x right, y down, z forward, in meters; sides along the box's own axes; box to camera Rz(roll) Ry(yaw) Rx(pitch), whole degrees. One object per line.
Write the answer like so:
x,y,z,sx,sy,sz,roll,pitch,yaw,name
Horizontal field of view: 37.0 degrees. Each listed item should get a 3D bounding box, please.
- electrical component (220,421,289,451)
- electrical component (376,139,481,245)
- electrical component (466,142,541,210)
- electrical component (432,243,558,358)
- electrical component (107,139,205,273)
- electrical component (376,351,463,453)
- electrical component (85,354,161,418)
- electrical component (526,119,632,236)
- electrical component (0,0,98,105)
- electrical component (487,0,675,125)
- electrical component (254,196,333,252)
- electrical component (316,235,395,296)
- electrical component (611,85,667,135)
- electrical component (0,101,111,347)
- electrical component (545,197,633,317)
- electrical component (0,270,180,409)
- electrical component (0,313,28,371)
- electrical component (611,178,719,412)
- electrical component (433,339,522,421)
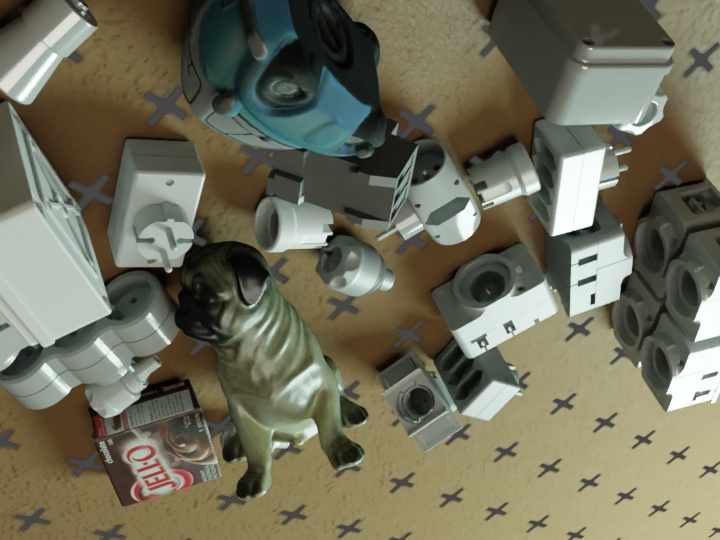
-0.091,0.152,0.955,0.061,0.035,0.035,8,129,-35,electrical component
0.042,-0.048,0.808,0.079,0.043,0.077,-31,138,6,electrical component
0.109,-0.071,0.822,0.046,0.040,0.040,-24,139,5,electrical component
0.113,0.024,0.911,0.089,0.050,0.055,-29,139,4,electrical component
-0.133,-0.031,0.715,0.047,0.075,0.083,0,133,-26,electrical component
0.056,0.117,0.963,0.042,0.081,0.064,-35,166,13,electrical component
-0.183,0.087,0.844,0.061,0.035,0.035,-35,138,7,electrical component
0.177,-0.079,0.839,0.076,0.047,0.083,-15,138,-12,electrical component
-0.183,-0.132,0.615,0.065,0.044,0.044,-40,137,9,electrical component
0.142,-0.151,0.699,0.078,0.113,0.057,-5,137,-22,electrical component
-0.048,-0.033,0.784,0.046,0.040,0.040,-1,133,-34,electrical component
0.000,0.000,0.837,0.062,0.043,0.043,21,121,-41,electrical component
0.191,-0.131,0.781,0.043,0.062,0.043,-14,137,-13,electrical component
-0.208,-0.028,0.659,0.056,0.108,0.108,-26,139,-3,electrical component
0.194,-0.012,0.914,0.056,0.050,0.089,-19,138,-7,electrical component
-0.194,0.061,0.798,0.138,0.052,0.073,-27,139,2,electrical component
-0.271,0.039,0.740,0.089,0.050,0.055,-27,138,2,electrical component
0.287,0.027,0.958,0.060,0.105,0.186,-12,137,-15,electrical component
0.118,0.099,0.979,0.077,0.065,0.047,19,122,-38,electrical component
